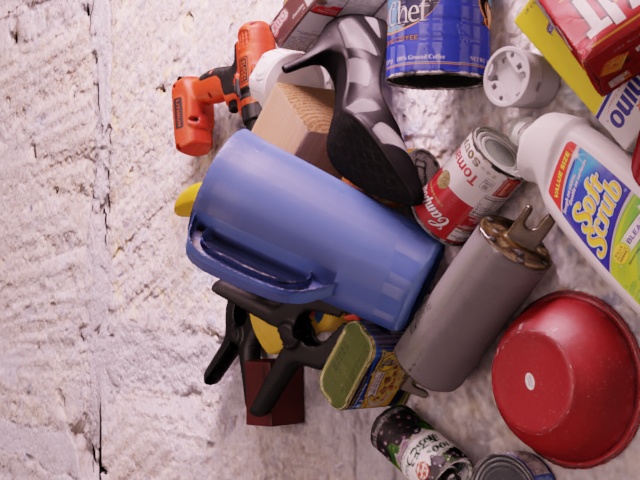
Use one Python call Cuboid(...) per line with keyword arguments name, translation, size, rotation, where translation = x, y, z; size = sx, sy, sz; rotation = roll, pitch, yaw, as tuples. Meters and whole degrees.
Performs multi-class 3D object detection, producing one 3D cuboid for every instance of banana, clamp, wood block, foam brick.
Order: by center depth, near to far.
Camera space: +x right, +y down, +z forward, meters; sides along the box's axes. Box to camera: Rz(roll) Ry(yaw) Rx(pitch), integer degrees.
Cuboid(name="clamp", translation=(-0.027, 0.112, 1.175), size=(0.210, 0.036, 0.164), rotation=(-10, 94, 40))
Cuboid(name="banana", translation=(-0.115, -0.032, 1.224), size=(0.198, 0.037, 0.070), rotation=(30, 111, 49))
Cuboid(name="wood block", translation=(-0.041, -0.069, 1.234), size=(0.091, 0.090, 0.206), rotation=(57, 130, 36))
Cuboid(name="foam brick", translation=(-0.054, 0.181, 1.270), size=(0.053, 0.051, 0.078), rotation=(-5, 85, 50))
Cuboid(name="clamp", translation=(-0.102, 0.123, 1.344), size=(0.120, 0.039, 0.171), rotation=(7, 88, 46))

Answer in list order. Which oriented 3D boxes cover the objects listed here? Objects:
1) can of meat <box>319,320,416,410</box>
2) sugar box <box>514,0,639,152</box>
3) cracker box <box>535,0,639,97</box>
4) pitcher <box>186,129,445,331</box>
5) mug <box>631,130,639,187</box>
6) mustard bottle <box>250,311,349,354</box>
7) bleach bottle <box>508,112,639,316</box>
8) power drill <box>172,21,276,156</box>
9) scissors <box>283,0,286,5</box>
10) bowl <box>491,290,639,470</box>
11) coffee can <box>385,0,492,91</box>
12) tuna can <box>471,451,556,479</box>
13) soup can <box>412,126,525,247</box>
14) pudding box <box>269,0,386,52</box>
Cuboid(name="can of meat", translation=(0.057, 0.129, 1.109), size=(0.057, 0.083, 0.102), rotation=(50, 125, 40))
Cuboid(name="sugar box", translation=(0.249, -0.166, 0.912), size=(0.093, 0.048, 0.176), rotation=(-55, 48, 31))
Cuboid(name="cracker box", translation=(0.238, -0.250, 0.864), size=(0.164, 0.072, 0.214), rotation=(-34, 58, 15))
Cuboid(name="pitcher", translation=(-0.007, 0.001, 1.073), size=(0.243, 0.145, 0.149), rotation=(26, 88, 11))
Cuboid(name="mug", translation=(0.298, -0.076, 0.815), size=(0.093, 0.117, 0.081), rotation=(-73, -11, -46))
Cuboid(name="mustard bottle", translation=(-0.005, 0.060, 1.210), size=(0.192, 0.058, 0.096), rotation=(-30, 66, 46))
Cuboid(name="bleach bottle", translation=(0.241, -0.027, 0.907), size=(0.251, 0.067, 0.103), rotation=(50, 126, 43))
Cuboid(name="power drill", translation=(-0.115, -0.165, 1.358), size=(0.188, 0.057, 0.184), rotation=(-17, 72, 47))
Cuboid(name="scissors", translation=(0.010, -0.318, 1.240), size=(0.096, 0.016, 0.202), rotation=(50, 123, 41))
Cuboid(name="bowl", translation=(0.205, 0.125, 0.948), size=(0.162, 0.055, 0.162), rotation=(-4, 85, 51))
Cuboid(name="coffee can", translation=(0.116, -0.222, 1.035), size=(0.103, 0.102, 0.140), rotation=(1, 90, 51))
Cuboid(name="tuna can", translation=(0.181, 0.239, 0.991), size=(0.086, 0.033, 0.086), rotation=(-3, 86, 51))
Cuboid(name="soup can", translation=(0.144, -0.051, 1.022), size=(0.102, 0.068, 0.068), rotation=(-51, 52, 36))
Cuboid(name="pudding box", translation=(0.011, -0.254, 1.178), size=(0.114, 0.089, 0.039), rotation=(-44, 58, 40))
